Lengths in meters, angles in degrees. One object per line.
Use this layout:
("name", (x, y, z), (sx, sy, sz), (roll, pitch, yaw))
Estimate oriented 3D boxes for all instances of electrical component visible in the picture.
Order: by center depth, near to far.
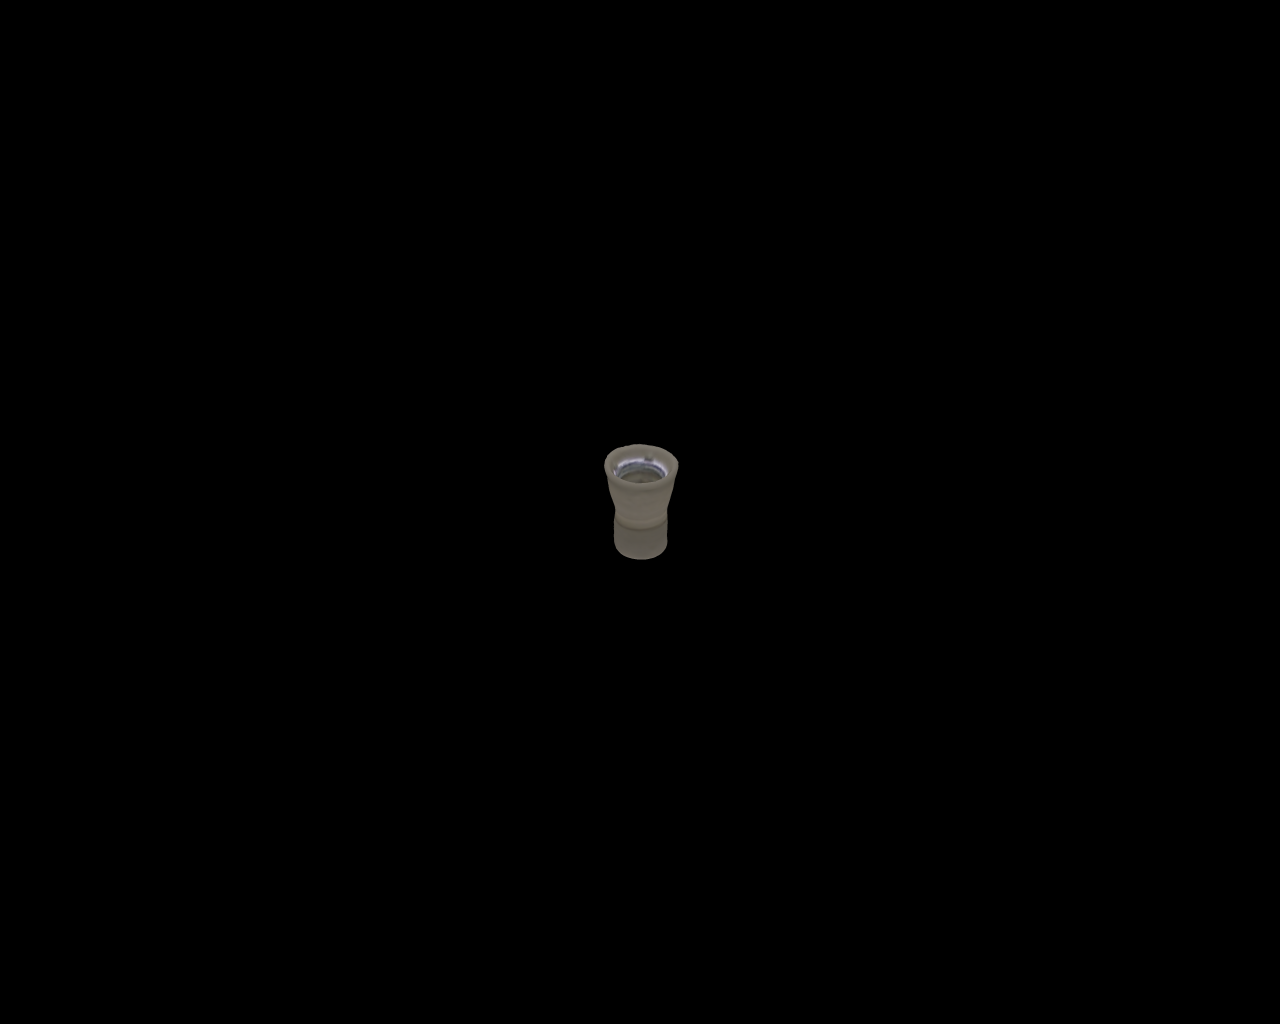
("electrical component", (0.001, -0.003, 0.650), (0.044, 0.065, 0.044), (0, 34, 0))
